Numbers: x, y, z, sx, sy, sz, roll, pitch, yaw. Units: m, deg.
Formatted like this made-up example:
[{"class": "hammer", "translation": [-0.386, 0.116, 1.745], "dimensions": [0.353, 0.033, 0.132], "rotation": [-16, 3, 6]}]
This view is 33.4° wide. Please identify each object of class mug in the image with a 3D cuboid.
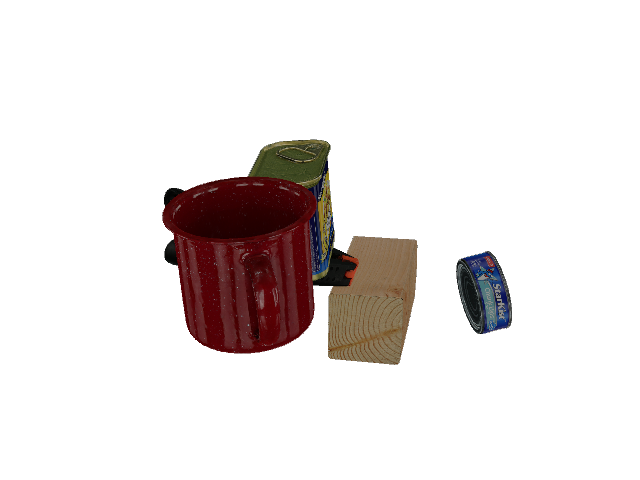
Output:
[{"class": "mug", "translation": [-0.042, 0.021, 0.646], "dimensions": [0.093, 0.081, 0.117], "rotation": [-11, 27, -14]}]

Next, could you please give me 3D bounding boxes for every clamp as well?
[{"class": "clamp", "translation": [-0.063, 0.010, 1.063], "dimensions": [0.210, 0.036, 0.164], "rotation": [18, 19, -7]}]

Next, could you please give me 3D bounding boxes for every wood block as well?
[{"class": "wood block", "translation": [0.070, 0.072, 1.371], "dimensions": [0.091, 0.090, 0.206], "rotation": [4, 21, 9]}]

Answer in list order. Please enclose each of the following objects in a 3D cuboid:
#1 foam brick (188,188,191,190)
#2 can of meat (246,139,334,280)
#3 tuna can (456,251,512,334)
[{"class": "foam brick", "translation": [-0.125, -0.030, 1.296], "dimensions": [0.078, 0.053, 0.051], "rotation": [0, 27, 2]}, {"class": "can of meat", "translation": [-0.020, -0.024, 0.847], "dimensions": [0.057, 0.084, 0.102], "rotation": [-3, 24, 8]}, {"class": "tuna can", "translation": [0.175, 0.057, 1.149], "dimensions": [0.033, 0.086, 0.086], "rotation": [-14, 1, -6]}]
